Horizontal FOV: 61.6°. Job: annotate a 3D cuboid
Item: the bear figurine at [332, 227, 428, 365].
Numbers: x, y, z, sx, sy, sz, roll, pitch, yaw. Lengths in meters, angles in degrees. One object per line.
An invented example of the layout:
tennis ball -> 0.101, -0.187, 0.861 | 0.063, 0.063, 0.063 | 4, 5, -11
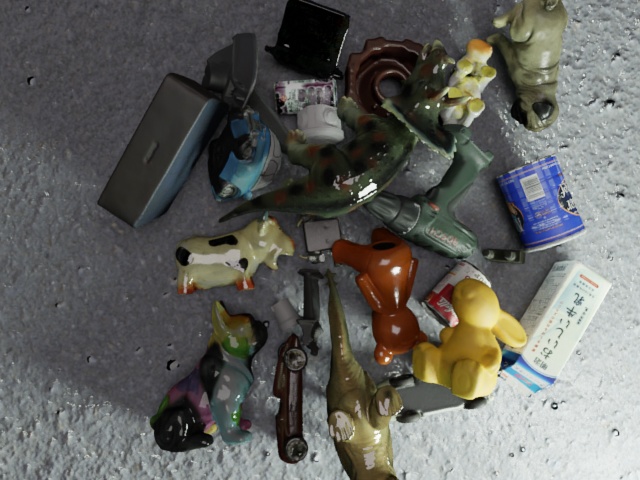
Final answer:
bear figurine -> 0.107, 0.092, 0.887 | 0.120, 0.132, 0.195 | -19, 113, -23

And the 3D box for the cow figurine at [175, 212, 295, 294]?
cow figurine -> -0.138, 0.020, 0.878 | 0.195, 0.085, 0.127 | -6, 92, -4

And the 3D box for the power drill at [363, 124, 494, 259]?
power drill -> 0.192, -0.086, 0.883 | 0.232, 0.086, 0.207 | 34, 71, -25

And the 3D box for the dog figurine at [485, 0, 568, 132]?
dog figurine -> 0.372, -0.293, 0.901 | 0.121, 0.172, 0.190 | -17, 80, 5

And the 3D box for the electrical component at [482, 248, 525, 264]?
electrical component -> 0.316, 0.028, 0.921 | 0.063, 0.094, 0.021 | 3, 86, 33

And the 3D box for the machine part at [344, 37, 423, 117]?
machine part -> 0.122, -0.261, 0.931 | 0.179, 0.056, 0.179 | 0, 85, -6

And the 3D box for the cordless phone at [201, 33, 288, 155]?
cordless phone -> -0.098, -0.222, 0.866 | 0.089, 0.146, 0.184 | -42, 96, -19

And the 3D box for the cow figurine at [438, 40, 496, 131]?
cow figurine -> 0.253, -0.263, 0.932 | 0.068, 0.098, 0.167 | 23, 65, 2

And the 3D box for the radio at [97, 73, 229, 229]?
radio -> -0.235, -0.136, 0.826 | 0.073, 0.131, 0.229 | 35, 104, -2

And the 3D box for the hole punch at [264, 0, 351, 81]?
hole punch -> -0.012, -0.348, 0.918 | 0.142, 0.092, 0.115 | 17, 121, -7

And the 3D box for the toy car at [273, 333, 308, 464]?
toy car -> -0.049, 0.253, 0.862 | 0.053, 0.089, 0.202 | -1, 87, -9

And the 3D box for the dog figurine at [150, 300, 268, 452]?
dog figurine -> -0.174, 0.206, 0.850 | 0.192, 0.108, 0.219 | -6, 82, -2

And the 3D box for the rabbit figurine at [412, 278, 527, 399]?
rabbit figurine -> 0.242, 0.146, 0.828 | 0.162, 0.122, 0.173 | 5, 89, -29

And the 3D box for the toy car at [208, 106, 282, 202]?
toy car -> -0.115, -0.135, 0.868 | 0.103, 0.161, 0.109 | 6, 53, -33

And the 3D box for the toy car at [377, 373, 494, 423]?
toy car -> 0.195, 0.254, 0.900 | 0.202, 0.056, 0.073 | -9, 81, -7

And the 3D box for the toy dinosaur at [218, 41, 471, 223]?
toy dinosaur -> 0.046, -0.109, 0.786 | 0.405, 0.192, 0.131 | -42, 126, -4

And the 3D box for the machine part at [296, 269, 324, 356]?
machine part -> -0.015, 0.112, 0.876 | 0.039, 0.084, 0.139 | -8, 61, 15

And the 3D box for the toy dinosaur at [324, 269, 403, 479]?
toy dinosaur -> 0.056, 0.267, 0.814 | 0.105, 0.198, 0.471 | -6, 80, -6

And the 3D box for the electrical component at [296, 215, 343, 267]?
electrical component -> -0.001, -0.004, 0.907 | 0.078, 0.045, 0.102 | -2, 86, -4
